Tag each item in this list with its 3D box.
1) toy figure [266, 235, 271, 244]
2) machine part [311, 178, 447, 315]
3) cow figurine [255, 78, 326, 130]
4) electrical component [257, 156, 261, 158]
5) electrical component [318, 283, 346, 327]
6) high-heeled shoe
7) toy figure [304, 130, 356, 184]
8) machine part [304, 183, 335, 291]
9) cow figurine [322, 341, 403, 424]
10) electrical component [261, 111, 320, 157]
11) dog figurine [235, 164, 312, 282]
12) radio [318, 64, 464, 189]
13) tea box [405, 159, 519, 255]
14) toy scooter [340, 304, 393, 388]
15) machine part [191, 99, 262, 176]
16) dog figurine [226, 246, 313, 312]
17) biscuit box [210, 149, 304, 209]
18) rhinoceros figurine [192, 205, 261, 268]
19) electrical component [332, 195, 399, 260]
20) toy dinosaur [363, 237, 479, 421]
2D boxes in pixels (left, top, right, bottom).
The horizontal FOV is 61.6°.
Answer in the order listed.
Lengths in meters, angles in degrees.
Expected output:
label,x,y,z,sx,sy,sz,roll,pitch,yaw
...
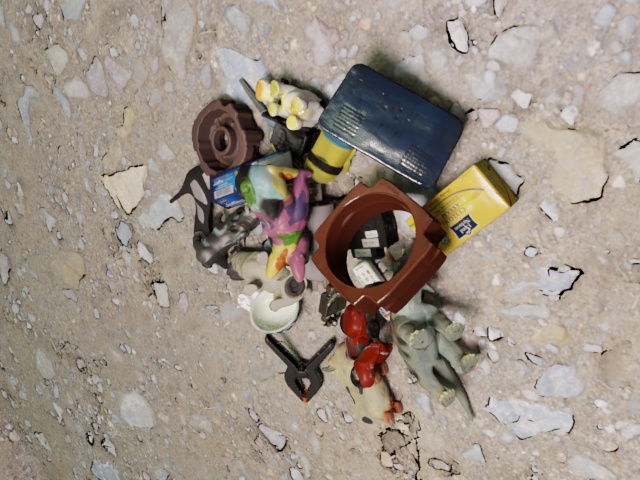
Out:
label,x,y,z,sx,sy,sz,roll,pitch,yaw
toy figure,-0.097,-0.047,1.190,0.058,0.064,0.154,-178,73,-72
machine part,0.101,0.012,0.934,0.201,0.087,0.202,-49,51,7
cow figurine,-0.055,-0.278,1.067,0.168,0.098,0.068,42,131,37
electrical component,-0.139,-0.138,1.205,0.063,0.021,0.094,-13,95,35
electrical component,0.030,0.141,1.157,0.045,0.078,0.102,35,122,39
high-heeled shoe,-0.253,-0.058,1.301,0.145,0.086,0.248,-33,108,6
toy figure,0.030,-0.190,1.034,0.082,0.089,0.180,49,129,19
machine part,-0.002,-0.003,1.127,0.079,0.079,0.243,11,115,30
cow figurine,0.088,0.312,1.186,0.127,0.085,0.194,-20,96,30
electrical component,-0.067,-0.215,1.079,0.119,0.075,0.047,25,115,12
dog figurine,-0.079,-0.029,1.011,0.109,0.191,0.219,1,93,29
radio,0.125,-0.197,0.931,0.230,0.073,0.131,30,103,2
tea box,0.249,-0.052,0.953,0.098,0.068,0.169,51,125,8
toy scooter,0.097,0.200,1.092,0.135,0.075,0.184,127,142,-56
machine part,-0.209,-0.220,1.190,0.180,0.056,0.179,8,103,36
dog figurine,-0.120,0.078,1.241,0.172,0.191,0.121,35,85,-21
biscuit box,-0.133,-0.127,1.137,0.203,0.062,0.059,-17,70,20
rhinoceros figurine,-0.209,-0.017,1.231,0.190,0.112,0.073,-40,118,1
electrical component,0.091,-0.026,1.073,0.115,0.058,0.134,0,107,36
toy dinosaur,0.195,0.185,1.038,0.192,0.131,0.404,49,162,54
